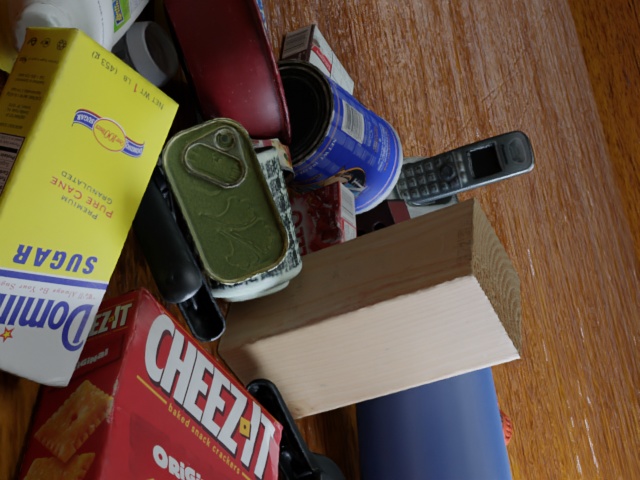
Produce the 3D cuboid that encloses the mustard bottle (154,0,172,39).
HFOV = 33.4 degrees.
[{"bbox_3d":[-0.097,-0.245,0.853,0.096,0.058,0.192,-22,113,-55],"label":"mustard bottle"}]

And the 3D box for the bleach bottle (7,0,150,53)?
[{"bbox_3d":[-0.151,-0.179,0.691,0.250,0.068,0.102,-84,167,-61],"label":"bleach bottle"}]

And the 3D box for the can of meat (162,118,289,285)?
[{"bbox_3d":[-0.065,-0.029,0.704,0.084,0.057,0.102,-144,-148,-78],"label":"can of meat"}]

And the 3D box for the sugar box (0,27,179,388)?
[{"bbox_3d":[-0.146,-0.016,0.572,0.093,0.048,0.176,34,69,-53],"label":"sugar box"}]

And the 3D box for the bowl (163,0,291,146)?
[{"bbox_3d":[-0.072,-0.136,0.767,0.162,0.055,0.162,161,-90,-83],"label":"bowl"}]

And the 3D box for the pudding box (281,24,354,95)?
[{"bbox_3d":[-0.004,-0.152,1.085,0.090,0.039,0.113,52,32,-37],"label":"pudding box"}]

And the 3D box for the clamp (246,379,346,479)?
[{"bbox_3d":[-0.013,0.181,0.812,0.171,0.039,0.120,47,36,-53],"label":"clamp"}]

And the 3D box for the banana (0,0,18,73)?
[{"bbox_3d":[-0.202,-0.184,0.690,0.069,0.037,0.198,77,8,-64],"label":"banana"}]

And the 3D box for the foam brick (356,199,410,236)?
[{"bbox_3d":[0.048,-0.004,1.036,0.051,0.078,0.053,-7,77,-65],"label":"foam brick"}]

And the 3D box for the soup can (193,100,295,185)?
[{"bbox_3d":[-0.065,-0.092,0.870,0.068,0.069,0.102,12,61,-63],"label":"soup can"}]

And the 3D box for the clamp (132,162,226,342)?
[{"bbox_3d":[-0.117,-0.033,0.686,0.210,0.036,0.164,63,-7,6],"label":"clamp"}]

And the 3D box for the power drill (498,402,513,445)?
[{"bbox_3d":[0.144,0.237,1.036,0.184,0.057,0.187,35,54,-55],"label":"power drill"}]

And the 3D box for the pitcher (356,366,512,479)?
[{"bbox_3d":[0.088,0.144,0.917,0.144,0.149,0.243,6,75,-54],"label":"pitcher"}]

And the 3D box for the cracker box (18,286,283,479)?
[{"bbox_3d":[-0.094,0.159,0.611,0.164,0.072,0.213,52,29,-37],"label":"cracker box"}]

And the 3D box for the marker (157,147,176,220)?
[{"bbox_3d":[-0.123,-0.060,0.781,0.020,0.020,0.121,19,55,-61],"label":"marker"}]

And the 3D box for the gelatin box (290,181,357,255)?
[{"bbox_3d":[-0.006,0.001,0.920,0.030,0.073,0.089,40,39,-48],"label":"gelatin box"}]

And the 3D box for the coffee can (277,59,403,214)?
[{"bbox_3d":[0.000,-0.089,0.963,0.140,0.103,0.103,27,49,-57],"label":"coffee can"}]

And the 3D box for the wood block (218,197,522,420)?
[{"bbox_3d":[0.039,0.056,0.809,0.090,0.206,0.090,56,28,-31],"label":"wood block"}]
